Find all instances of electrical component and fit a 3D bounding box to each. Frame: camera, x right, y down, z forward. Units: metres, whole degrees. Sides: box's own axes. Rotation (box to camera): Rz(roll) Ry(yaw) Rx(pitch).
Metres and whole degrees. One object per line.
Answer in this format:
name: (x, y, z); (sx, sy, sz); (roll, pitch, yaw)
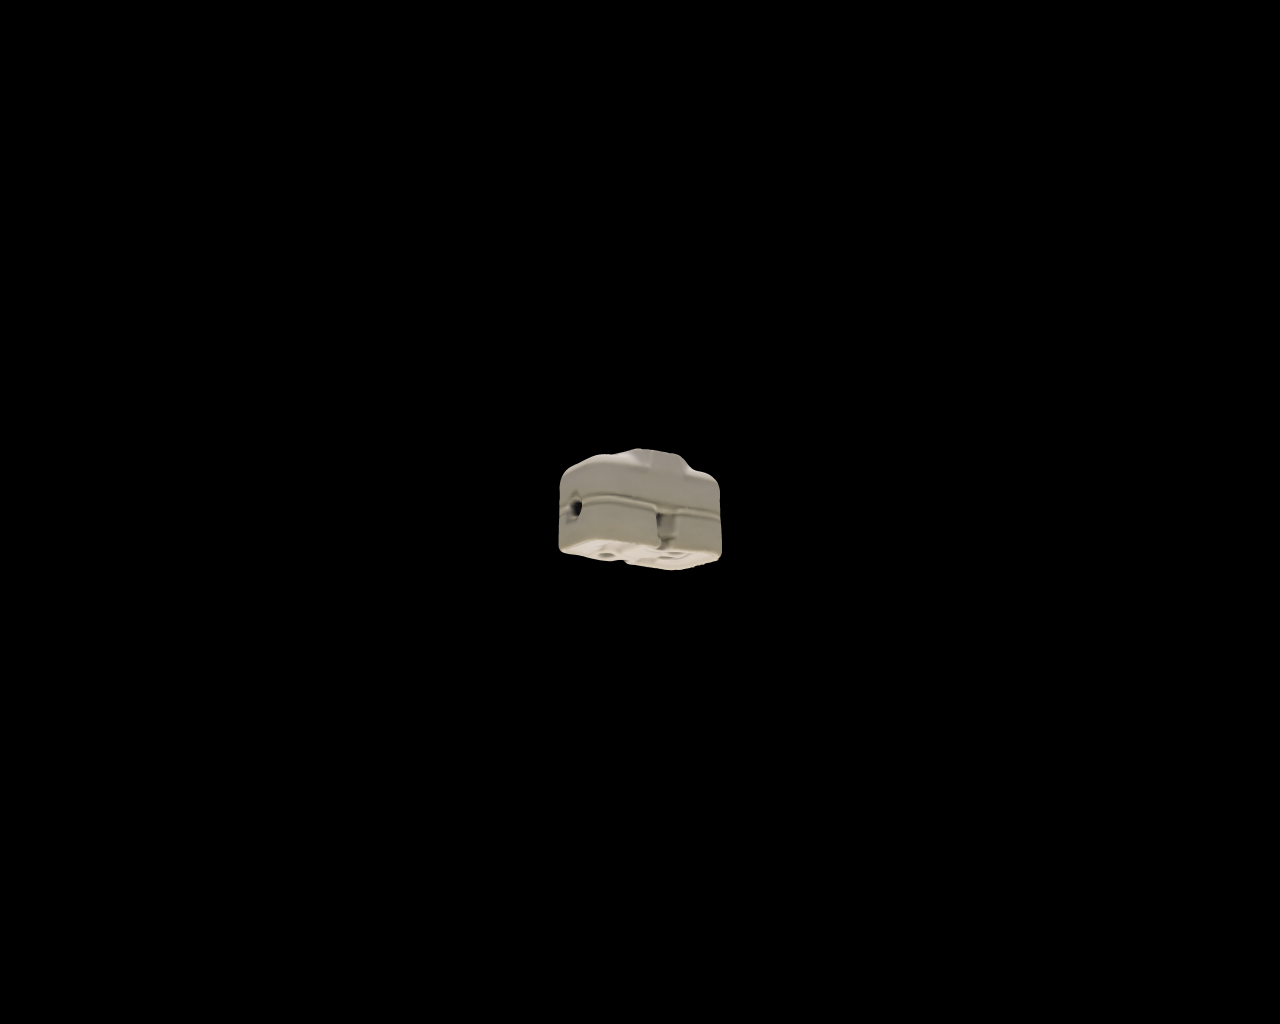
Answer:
electrical component: (0.001, -0.003, 0.650); (0.095, 0.059, 0.053); (10, -18, -33)
